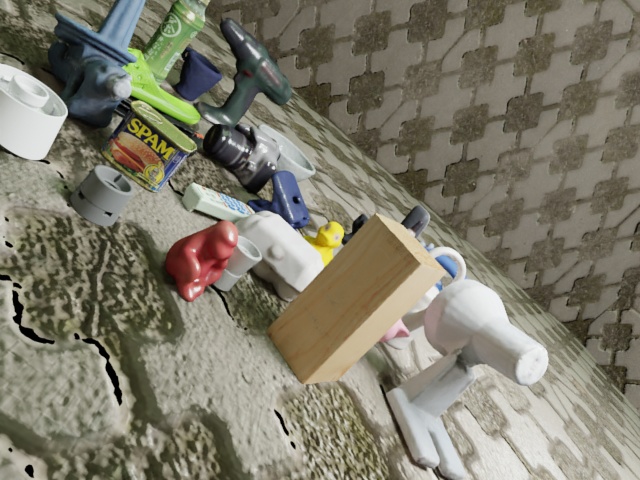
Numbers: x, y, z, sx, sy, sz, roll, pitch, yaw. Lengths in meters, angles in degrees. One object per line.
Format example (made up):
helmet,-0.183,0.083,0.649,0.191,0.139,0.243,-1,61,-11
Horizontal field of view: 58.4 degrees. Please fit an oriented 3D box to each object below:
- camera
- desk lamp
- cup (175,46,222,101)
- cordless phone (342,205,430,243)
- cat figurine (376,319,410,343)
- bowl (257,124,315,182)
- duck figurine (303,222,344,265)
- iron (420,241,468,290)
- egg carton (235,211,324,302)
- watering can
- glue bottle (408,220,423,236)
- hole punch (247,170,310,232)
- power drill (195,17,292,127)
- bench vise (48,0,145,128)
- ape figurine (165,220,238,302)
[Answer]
camera,-0.156,-0.185,1.118,0.137,0.100,0.143,28,21,-41
desk lamp,0.201,0.183,0.801,0.118,0.213,0.203,34,18,-29
cup,-0.292,-0.374,1.298,0.117,0.095,0.092,46,16,13
cordless phone,0.153,-0.021,1.276,0.094,0.185,0.147,21,26,-53
cat figurine,0.067,0.110,0.845,0.067,0.117,0.127,19,28,-55
bowl,-0.095,-0.184,1.312,0.168,0.074,0.167,39,16,-13
duck figurine,0.010,0.004,1.047,0.077,0.086,0.105,44,16,8
iron,0.257,0.086,1.325,0.257,0.141,0.119,50,17,27
egg carton,-0.063,0.021,0.856,0.150,0.069,0.107,43,16,2
watering can,0.179,0.098,1.007,0.101,0.194,0.172,30,20,-37
glue bottle,0.148,0.023,1.168,0.037,0.173,0.078,51,18,28
hole punch,-0.061,-0.066,1.051,0.101,0.091,0.109,44,16,7
power drill,-0.184,-0.354,1.296,0.230,0.208,0.075,30,20,-37
bench vise,-0.291,-0.281,0.823,0.207,0.219,0.122,48,16,18
ape figurine,-0.130,0.016,0.664,0.078,0.092,0.076,20,27,-54
